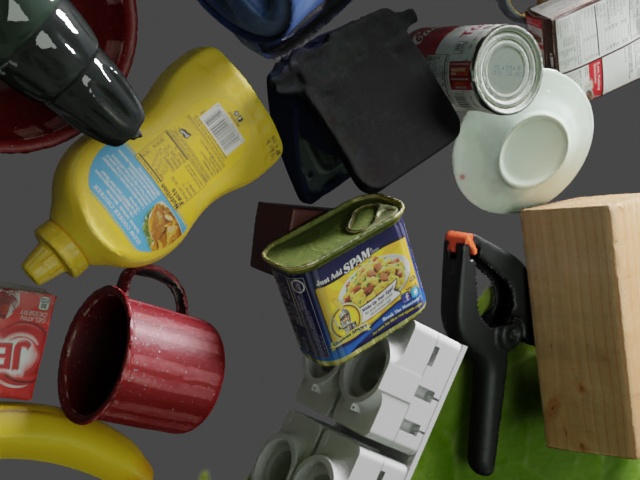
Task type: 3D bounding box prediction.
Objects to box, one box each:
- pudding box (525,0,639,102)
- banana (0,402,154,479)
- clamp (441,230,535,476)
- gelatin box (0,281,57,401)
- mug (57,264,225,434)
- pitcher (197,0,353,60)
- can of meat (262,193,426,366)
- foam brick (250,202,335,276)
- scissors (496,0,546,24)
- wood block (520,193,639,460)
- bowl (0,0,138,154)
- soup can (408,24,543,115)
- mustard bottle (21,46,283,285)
[{"bbox_3d":[0.230,-0.168,0.901,0.113,0.039,0.090,-26,123,-21],"label":"pudding box"},{"bbox_3d":[-0.201,0.140,0.712,0.197,0.037,0.070,3,116,-30],"label":"banana"},{"bbox_3d":[0.149,0.088,0.909,0.164,0.036,0.210,-46,119,-22],"label":"clamp"},{"bbox_3d":[-0.222,0.062,0.687,0.089,0.030,0.073,14,91,-32],"label":"gelatin box"},{"bbox_3d":[-0.118,0.074,0.724,0.081,0.093,0.117,20,62,-37],"label":"mug"},{"bbox_3d":[0.014,-0.244,0.733,0.242,0.149,0.145,-41,101,-23],"label":"pitcher"},{"bbox_3d":[0.021,0.028,0.749,0.102,0.058,0.084,-29,117,-22],"label":"can of meat"},{"bbox_3d":[-0.005,0.001,0.795,0.078,0.053,0.051,4,96,-33],"label":"foam brick"},{"bbox_3d":[0.219,-0.190,0.920,0.201,0.016,0.096,44,76,-29],"label":"scissors"},{"bbox_3d":[0.241,0.068,0.899,0.090,0.090,0.206,-11,96,-42],"label":"wood block"},{"bbox_3d":[-0.197,-0.135,0.655,0.161,0.055,0.162,-5,101,-30],"label":"bowl"},{"bbox_3d":[0.111,-0.129,0.814,0.068,0.102,0.068,-5,101,-30],"label":"soup can"},{"bbox_3d":[-0.120,-0.038,0.715,0.191,0.058,0.096,-43,116,-19],"label":"mustard bottle"}]
